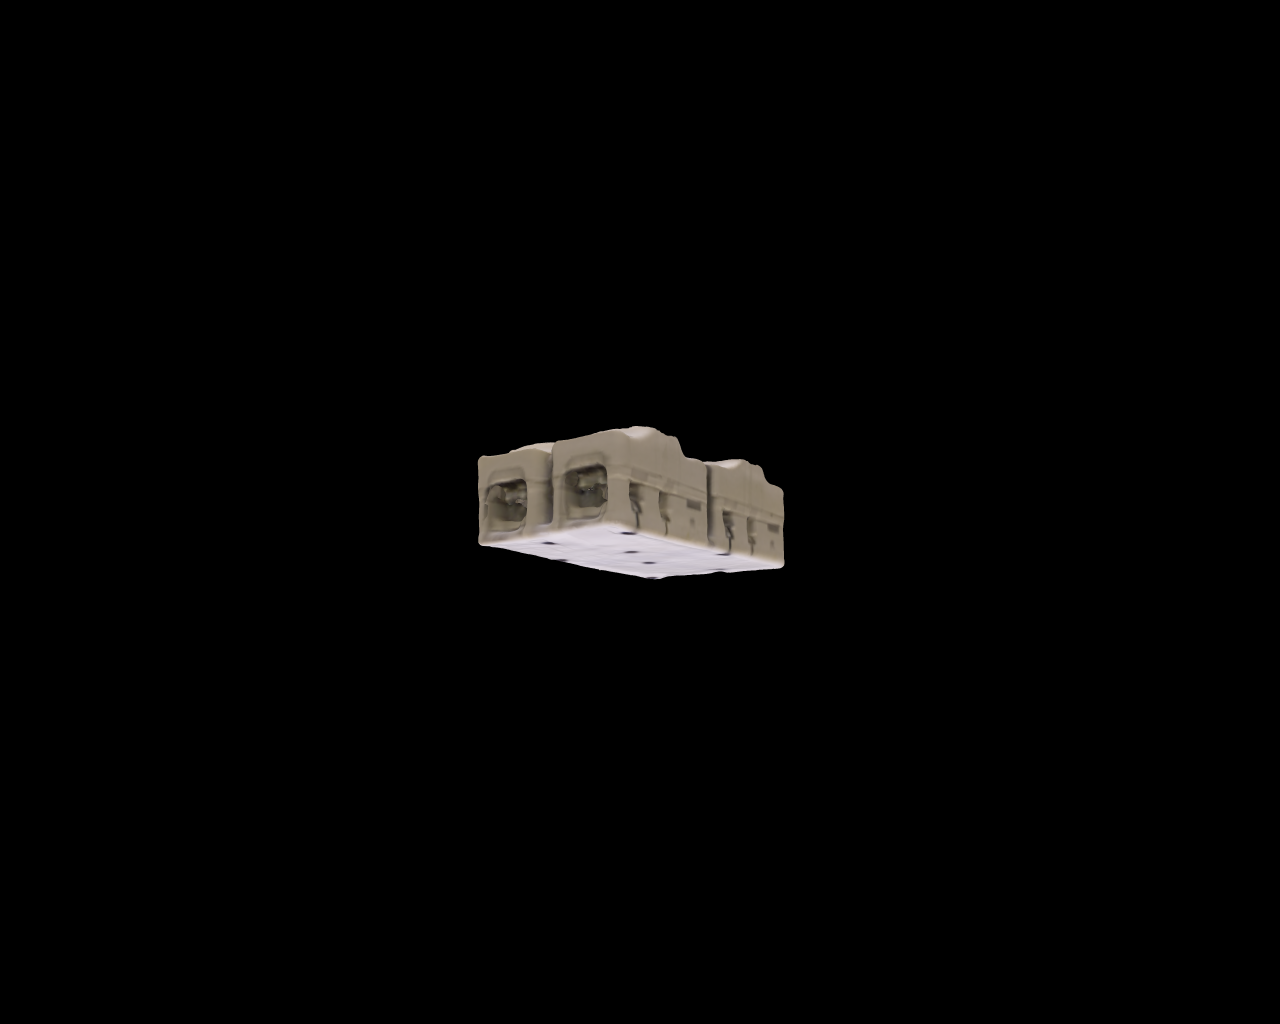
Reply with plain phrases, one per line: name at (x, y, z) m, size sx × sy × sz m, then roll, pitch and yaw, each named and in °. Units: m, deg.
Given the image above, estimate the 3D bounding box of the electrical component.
electrical component at (0.001, -0.003, 0.650) m, size 0.105 × 0.060 × 0.186 m, roll -8°, pitch -14°, yaw 35°
